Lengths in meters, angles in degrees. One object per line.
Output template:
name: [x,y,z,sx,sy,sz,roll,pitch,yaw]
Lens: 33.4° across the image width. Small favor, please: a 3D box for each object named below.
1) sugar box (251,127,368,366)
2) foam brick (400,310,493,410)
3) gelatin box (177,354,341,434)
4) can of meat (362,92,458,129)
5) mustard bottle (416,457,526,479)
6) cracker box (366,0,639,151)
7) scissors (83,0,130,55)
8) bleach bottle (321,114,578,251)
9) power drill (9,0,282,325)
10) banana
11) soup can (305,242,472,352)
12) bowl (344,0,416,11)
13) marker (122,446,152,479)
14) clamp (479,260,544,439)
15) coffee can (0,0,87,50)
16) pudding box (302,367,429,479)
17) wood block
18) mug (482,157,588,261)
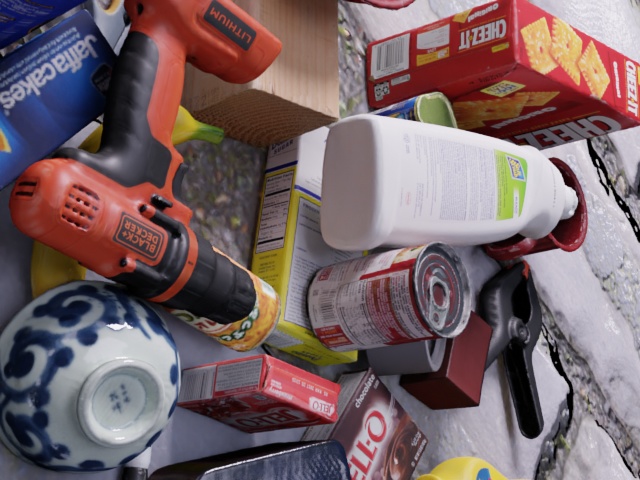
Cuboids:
sugar box: [-0.006,0.001,0.838,0.093,0.048,0.176,29,57,-41]
foam brick: [0.111,0.102,0.931,0.051,0.053,0.078,39,52,-34]
gelatin box: [-0.042,0.108,0.734,0.073,0.089,0.030,30,58,-39]
can of meat: [0.076,-0.069,0.916,0.057,0.084,0.102,-21,95,-48]
mustard bottle: [0.136,0.239,0.916,0.191,0.058,0.096,29,60,-39]
cracker box: [0.172,-0.141,0.981,0.213,0.164,0.072,14,72,-44]
scissors: [-0.144,-0.119,0.742,0.096,0.016,0.201,29,60,-40]
bleach bottle: [0.116,-0.034,0.844,0.250,0.068,0.102,6,84,-39]
power drill: [-0.085,-0.055,0.658,0.184,0.057,0.187,33,67,-45]
banana: [-0.137,-0.032,0.696,0.069,0.037,0.197,38,59,-4]
soup can: [0.048,0.043,0.770,0.068,0.102,0.068,17,67,-47]
bowl: [0.013,-0.237,0.780,0.161,0.055,0.162,15,68,-43]
marker: [-0.118,0.118,0.703,0.020,0.020,0.121,21,64,-42]
clamp: [0.185,0.102,1.022,0.120,0.039,0.171,48,49,-30]
coffee can: [-0.186,-0.169,0.616,0.102,0.141,0.103,15,68,-44]
pudding box: [0.029,0.171,0.833,0.090,0.039,0.113,53,47,-24]
wood block: [-0.046,-0.187,0.813,0.090,0.090,0.206,15,69,-43]
mug: [0.198,-0.019,1.037,0.093,0.082,0.117,54,46,-23]
